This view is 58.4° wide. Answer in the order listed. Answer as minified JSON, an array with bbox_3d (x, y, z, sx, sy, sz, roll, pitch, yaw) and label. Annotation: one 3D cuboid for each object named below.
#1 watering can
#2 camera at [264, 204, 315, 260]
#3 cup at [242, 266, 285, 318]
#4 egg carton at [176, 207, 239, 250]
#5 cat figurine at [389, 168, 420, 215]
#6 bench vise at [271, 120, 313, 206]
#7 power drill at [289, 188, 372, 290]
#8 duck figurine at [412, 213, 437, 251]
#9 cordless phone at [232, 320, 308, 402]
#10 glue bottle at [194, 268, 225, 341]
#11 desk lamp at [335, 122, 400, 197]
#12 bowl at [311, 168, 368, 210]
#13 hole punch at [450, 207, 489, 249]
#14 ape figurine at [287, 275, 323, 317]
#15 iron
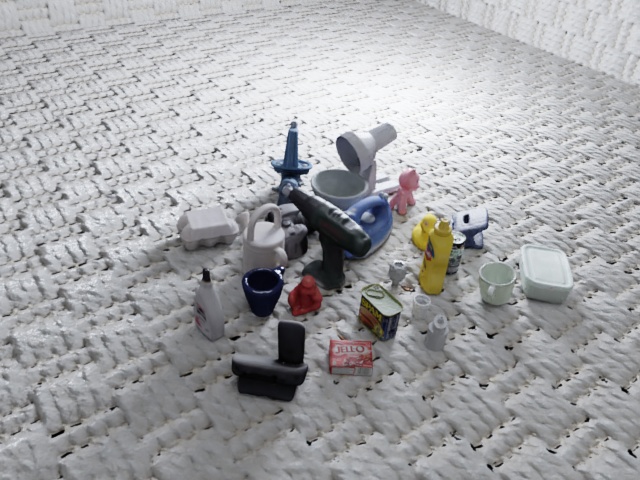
[{"bbox_3d":[-0.139,-0.003,1.351,0.172,0.194,0.101,20,39,19],"label":"watering can"},{"bbox_3d":[-0.061,-0.039,1.485,0.137,0.101,0.142,-16,42,-26],"label":"camera"},{"bbox_3d":[-0.120,0.117,1.277,0.091,0.095,0.118,26,41,24],"label":"cup"},{"bbox_3d":[-0.289,-0.031,1.471,0.150,0.069,0.107,-11,40,-21],"label":"egg carton"},{"bbox_3d":[0.250,-0.155,1.667,0.067,0.118,0.128,22,40,20],"label":"cat figurine"},{"bbox_3d":[-0.070,-0.209,1.610,0.122,0.220,0.207,-6,38,-15],"label":"bench vise"},{"bbox_3d":[0.012,0.005,1.348,0.228,0.208,0.076,27,42,26],"label":"power drill"},{"bbox_3d":[0.289,-0.032,1.536,0.077,0.086,0.104,5,37,-1],"label":"duck figurine"},{"bbox_3d":[-0.093,0.209,1.083,0.147,0.185,0.094,5,37,0],"label":"cordless phone"},{"bbox_3d":[-0.233,0.126,1.185,0.078,0.173,0.037,33,45,32],"label":"glue bottle"},{"bbox_3d":[0.145,-0.235,1.679,0.204,0.214,0.117,-20,44,-30],"label":"desk lamp"},{"bbox_3d":[0.053,-0.136,1.651,0.167,0.075,0.167,4,37,-3],"label":"bowl"},{"bbox_3d":[0.402,-0.038,1.554,0.101,0.091,0.108,10,37,5],"label":"hole punch"},{"bbox_3d":[-0.031,0.119,1.288,0.077,0.092,0.076,15,38,12],"label":"ape figurine"},{"bbox_3d":[0.123,-0.059,1.503,0.118,0.141,0.259,29,43,28],"label":"iron"}]
